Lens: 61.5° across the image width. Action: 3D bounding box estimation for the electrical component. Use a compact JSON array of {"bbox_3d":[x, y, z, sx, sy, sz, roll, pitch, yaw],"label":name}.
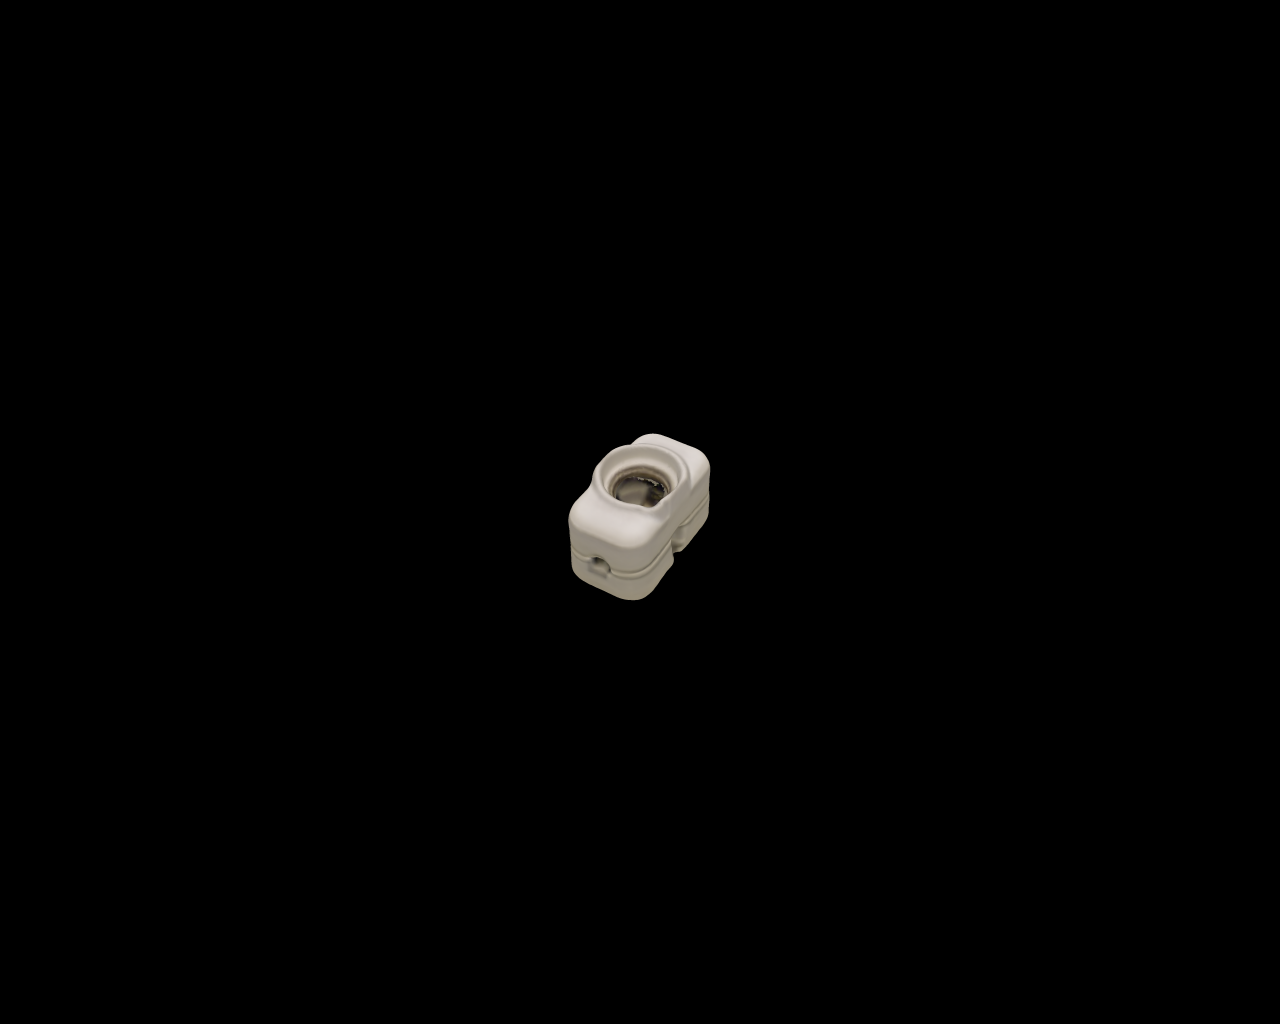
[{"bbox_3d":[0.001,-0.003,0.650,0.054,0.059,0.095,24,50,22],"label":"electrical component"}]
